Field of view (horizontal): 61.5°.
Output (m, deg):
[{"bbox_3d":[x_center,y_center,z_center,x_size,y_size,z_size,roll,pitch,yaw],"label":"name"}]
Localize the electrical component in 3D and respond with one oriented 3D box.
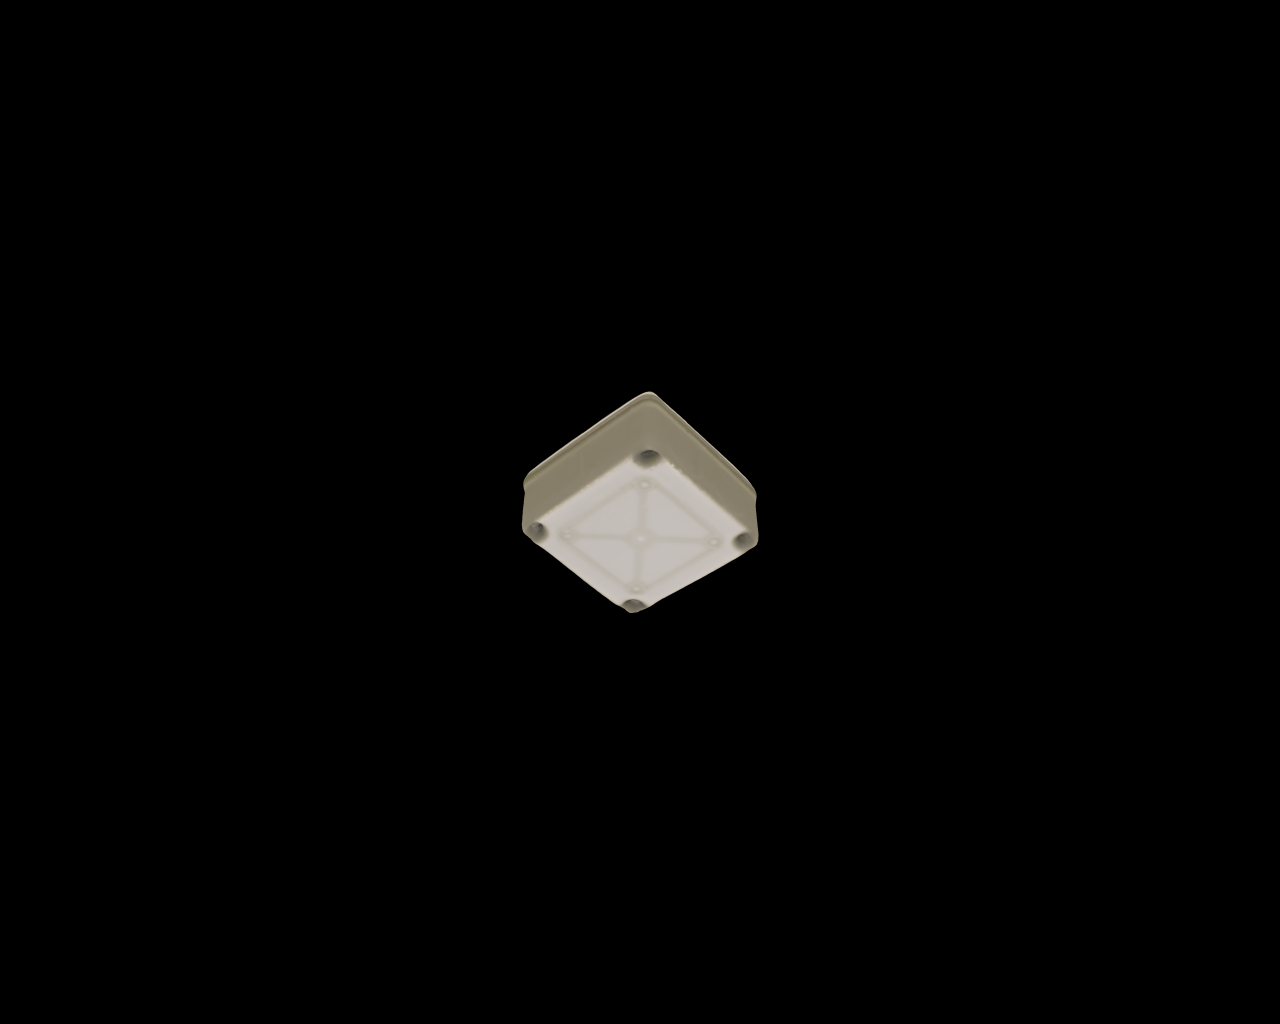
[{"bbox_3d":[0.001,-0.003,0.650,0.108,0.056,0.108,-32,-54,27],"label":"electrical component"}]
